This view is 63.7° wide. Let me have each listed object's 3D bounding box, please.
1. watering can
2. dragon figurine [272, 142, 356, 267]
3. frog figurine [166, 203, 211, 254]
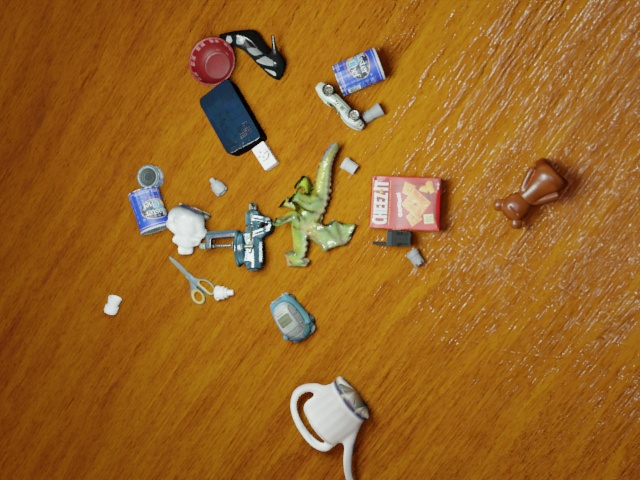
[{"bbox_3d":[0.062,0.579,1.597,0.223,0.104,0.349,-41,82,8],"label":"watering can"},{"bbox_3d":[0.005,-0.082,1.636,0.242,0.123,0.408,39,99,-9],"label":"dragon figurine"},{"bbox_3d":[-0.443,-0.033,1.695,0.137,0.122,0.160,21,84,-16],"label":"frog figurine"}]
